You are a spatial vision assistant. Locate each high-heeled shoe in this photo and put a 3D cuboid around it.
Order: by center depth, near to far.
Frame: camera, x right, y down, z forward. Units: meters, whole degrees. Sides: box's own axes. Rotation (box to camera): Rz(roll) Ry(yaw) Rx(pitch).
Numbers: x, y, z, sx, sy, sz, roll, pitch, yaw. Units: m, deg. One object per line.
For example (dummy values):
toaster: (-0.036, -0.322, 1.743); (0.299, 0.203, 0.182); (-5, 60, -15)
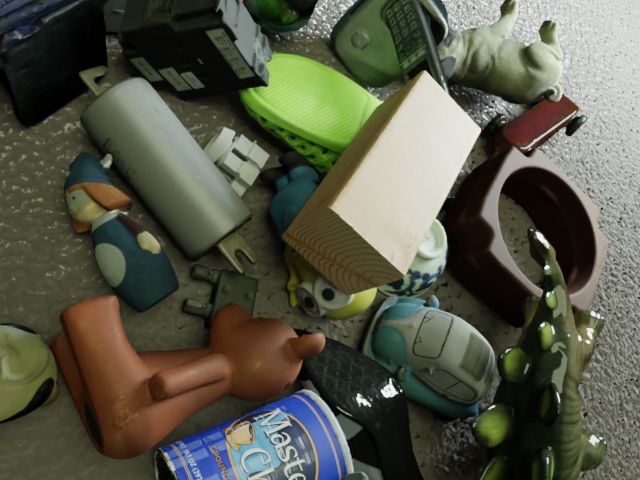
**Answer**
high-heeled shoe: (0.037, 0.212, 0.544); (0.086, 0.145, 0.249); (-19, 53, -44)

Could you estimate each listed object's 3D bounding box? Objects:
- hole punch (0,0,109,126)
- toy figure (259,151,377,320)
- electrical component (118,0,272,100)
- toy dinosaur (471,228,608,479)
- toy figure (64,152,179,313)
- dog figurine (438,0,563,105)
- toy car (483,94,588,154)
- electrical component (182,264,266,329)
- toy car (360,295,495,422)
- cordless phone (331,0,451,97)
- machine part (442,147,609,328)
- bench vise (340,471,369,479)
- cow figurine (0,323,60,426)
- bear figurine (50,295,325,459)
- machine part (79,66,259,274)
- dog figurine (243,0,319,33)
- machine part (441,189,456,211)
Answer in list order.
hole punch: (-0.260, -0.185, 0.479); (0.092, 0.115, 0.142); (43, 59, 0)
toy figure: (0.001, -0.003, 0.571); (0.089, 0.082, 0.180); (-15, 79, -29)
electrical component: (-0.129, -0.198, 0.535); (0.134, 0.114, 0.058); (-2, 67, 17)
toy dinosaur: (0.223, 0.223, 0.564); (0.198, 0.105, 0.470); (-12, 101, -50)
toy figure: (-0.183, -0.010, 0.481); (0.064, 0.058, 0.154); (-33, 90, 5)
dog figurine: (0.225, -0.232, 0.739); (0.190, 0.121, 0.172); (-29, 58, -27)
toy car: (0.325, -0.169, 0.810); (0.202, 0.053, 0.089); (-34, 71, -33)
electrical component: (-0.087, 0.060, 0.536); (0.094, 0.021, 0.063); (19, 65, -21)
toy car: (0.131, 0.130, 0.581); (0.161, 0.103, 0.109); (37, 62, -10)
cordless phone: (0.095, -0.207, 0.647); (0.089, 0.147, 0.184); (-1, 74, -38)
machine part: (0.269, -0.003, 0.707); (0.201, 0.087, 0.201); (41, 58, -11)
bench vise: (0.024, 0.307, 0.408); (0.241, 0.129, 0.223); (-26, 105, -12)
cow figurine: (-0.278, 0.119, 0.357); (0.195, 0.127, 0.085); (-24, 83, -34)
bear figurine: (-0.106, 0.095, 0.460); (0.196, 0.120, 0.132); (-22, 78, -35)
machine part: (-0.145, -0.066, 0.516); (0.079, 0.079, 0.243); (-41, 95, -31)
dog figurine: (-0.124, -0.321, 0.599); (0.219, 0.108, 0.191); (-13, 83, -26)
machine part: (0.149, -0.103, 0.706); (0.084, 0.039, 0.139); (10, 68, -30)
